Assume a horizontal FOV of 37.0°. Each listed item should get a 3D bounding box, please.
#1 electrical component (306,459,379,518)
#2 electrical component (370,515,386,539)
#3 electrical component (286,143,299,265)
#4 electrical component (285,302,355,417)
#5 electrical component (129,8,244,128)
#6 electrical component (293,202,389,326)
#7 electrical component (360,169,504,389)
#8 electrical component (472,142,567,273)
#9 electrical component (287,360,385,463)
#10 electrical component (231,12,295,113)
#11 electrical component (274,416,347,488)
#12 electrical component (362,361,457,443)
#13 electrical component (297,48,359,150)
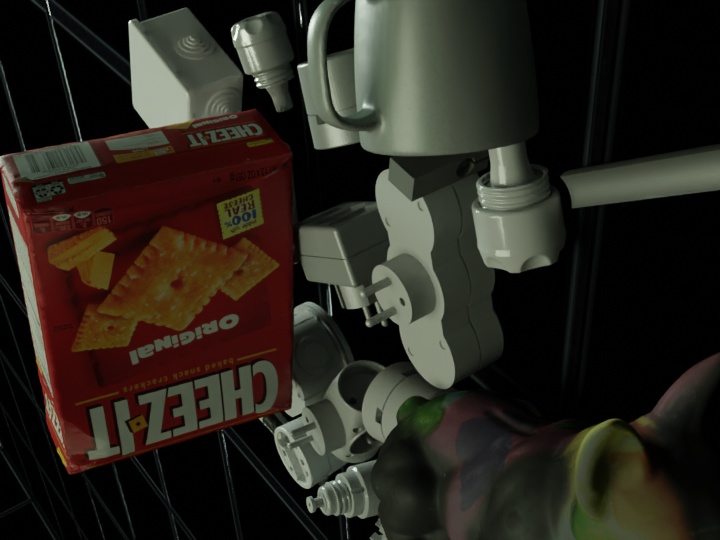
[{"bbox_3d":[-0.002,0.168,0.811,0.040,0.078,0.040,35,130,57],"label":"electrical component"},{"bbox_3d":[0.045,0.183,0.736,0.079,0.063,0.121,37,147,16],"label":"electrical component"},{"bbox_3d":[-0.102,-0.038,0.770,0.056,0.109,0.108,38,144,39],"label":"electrical component"},{"bbox_3d":[-0.041,0.069,0.818,0.080,0.051,0.080,43,147,37],"label":"electrical component"},{"bbox_3d":[-0.129,-0.133,0.800,0.099,0.048,0.099,51,151,26],"label":"electrical component"},{"bbox_3d":[0.000,0.000,0.681,0.066,0.047,0.076,7,119,61],"label":"electrical component"},{"bbox_3d":[0.032,0.007,0.597,0.052,0.074,0.138,29,138,50],"label":"electrical component"},{"bbox_3d":[0.075,-0.033,0.515,0.043,0.043,0.062,22,130,55],"label":"electrical component"},{"bbox_3d":[-0.016,0.109,0.774,0.044,0.079,0.077,58,155,28],"label":"electrical component"},{"bbox_3d":[-0.057,-0.131,0.685,0.035,0.035,0.061,16,129,57],"label":"electrical component"},{"bbox_3d":[-0.036,0.143,0.879,0.055,0.047,0.055,43,148,37],"label":"electrical component"},{"bbox_3d":[0.037,0.092,0.689,0.047,0.055,0.055,23,133,49],"label":"electrical component"},{"bbox_3d":[-0.005,-0.097,0.595,0.055,0.055,0.047,8,117,60],"label":"electrical component"}]
